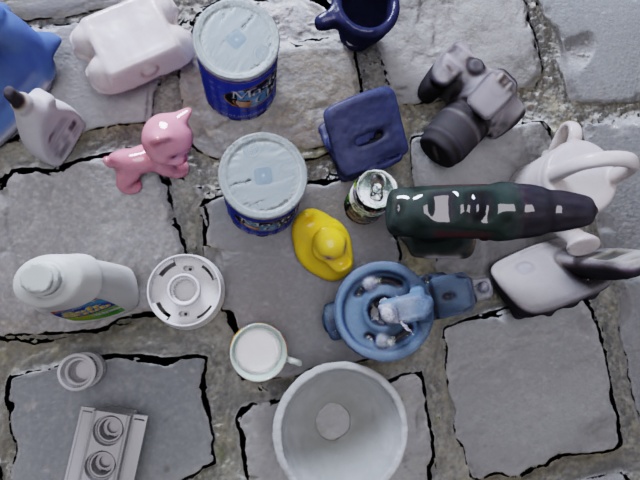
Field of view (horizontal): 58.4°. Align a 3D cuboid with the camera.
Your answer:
[{"bbox_3d":[0.193,-0.181,0.790,0.143,0.100,0.137,43,80,1],"label":"camera"}]

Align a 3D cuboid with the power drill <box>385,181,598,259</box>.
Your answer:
[{"bbox_3d":[0.186,-0.025,0.713,0.229,0.208,0.076,0,82,-6],"label":"power drill"}]

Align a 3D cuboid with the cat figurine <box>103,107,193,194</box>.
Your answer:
[{"bbox_3d":[-0.212,-0.116,0.725,0.128,0.117,0.067,-23,85,-9],"label":"cat figurine"}]

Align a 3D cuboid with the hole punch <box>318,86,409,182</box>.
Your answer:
[{"bbox_3d":[0.063,-0.141,0.774,0.109,0.091,0.101,-23,85,-9],"label":"hole punch"}]

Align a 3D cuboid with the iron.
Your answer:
[{"bbox_3d":[-0.439,-0.186,0.696,0.118,0.141,0.258,30,80,-2],"label":"iron"}]

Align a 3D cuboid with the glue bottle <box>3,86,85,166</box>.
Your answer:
[{"bbox_3d":[-0.336,-0.146,0.686,0.037,0.173,0.078,28,80,-2],"label":"glue bottle"}]

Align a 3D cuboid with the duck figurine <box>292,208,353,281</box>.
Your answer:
[{"bbox_3d":[0.007,0.003,0.750,0.077,0.086,0.104,-32,87,-10],"label":"duck figurine"}]

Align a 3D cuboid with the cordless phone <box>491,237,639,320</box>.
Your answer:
[{"bbox_3d":[0.318,0.044,0.731,0.147,0.185,0.094,-23,85,-9],"label":"cordless phone"}]

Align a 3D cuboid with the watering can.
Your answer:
[{"bbox_3d":[0.333,-0.070,0.744,0.101,0.194,0.173,-19,84,-9],"label":"watering can"}]

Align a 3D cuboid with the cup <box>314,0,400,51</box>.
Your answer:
[{"bbox_3d":[0.045,-0.299,0.793,0.118,0.095,0.092,-22,85,-9],"label":"cup"}]

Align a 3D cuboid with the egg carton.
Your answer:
[{"bbox_3d":[-0.248,-0.260,0.765,0.150,0.069,0.107,-28,86,-10],"label":"egg carton"}]

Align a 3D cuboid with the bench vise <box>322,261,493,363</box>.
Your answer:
[{"bbox_3d":[0.110,0.066,0.685,0.207,0.219,0.121,-30,86,-10],"label":"bench vise"}]

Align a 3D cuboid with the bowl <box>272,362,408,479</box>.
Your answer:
[{"bbox_3d":[0.023,0.236,0.725,0.167,0.074,0.167,1,82,-7],"label":"bowl"}]
